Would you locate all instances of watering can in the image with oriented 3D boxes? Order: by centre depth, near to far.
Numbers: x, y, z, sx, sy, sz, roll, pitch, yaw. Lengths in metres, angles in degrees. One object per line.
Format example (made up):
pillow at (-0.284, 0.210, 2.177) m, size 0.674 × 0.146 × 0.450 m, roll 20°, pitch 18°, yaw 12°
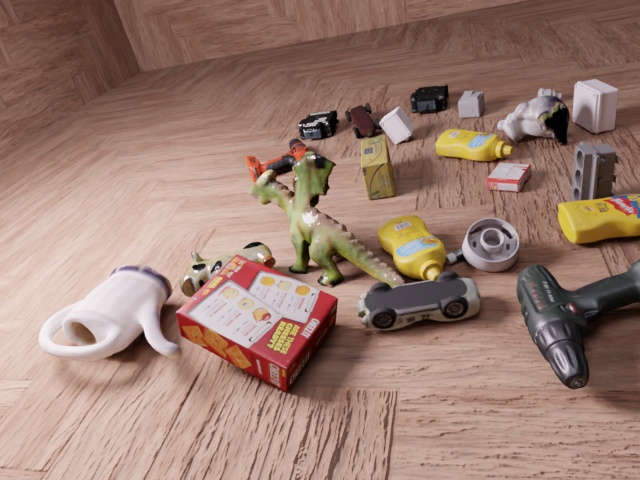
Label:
watering can at (-0.352, 0.141, 0.952) m, size 0.347 × 0.102 × 0.229 m, roll -1°, pitch 32°, yaw 23°

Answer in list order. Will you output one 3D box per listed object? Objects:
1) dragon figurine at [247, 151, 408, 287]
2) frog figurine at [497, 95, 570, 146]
dragon figurine at (0.003, -0.050, 1.000) m, size 0.412 × 0.238 × 0.124 m, roll 15°, pitch 36°, yaw 43°
frog figurine at (0.544, -0.307, 1.314) m, size 0.137 × 0.122 × 0.161 m, roll 9°, pitch 9°, yaw -28°
